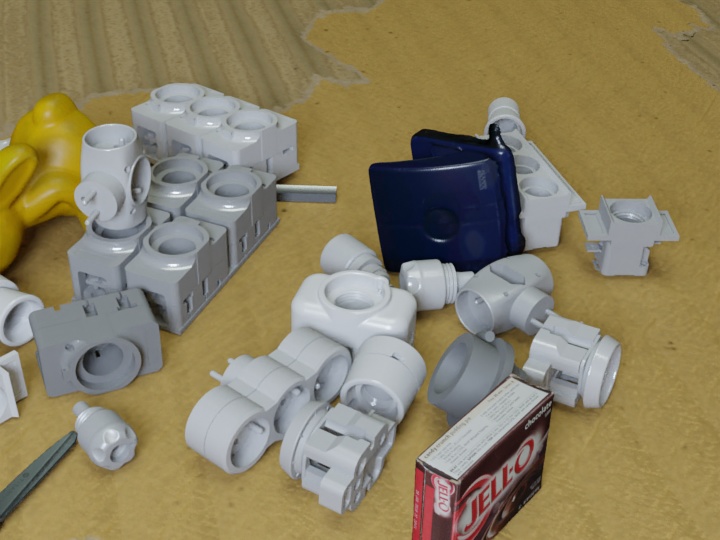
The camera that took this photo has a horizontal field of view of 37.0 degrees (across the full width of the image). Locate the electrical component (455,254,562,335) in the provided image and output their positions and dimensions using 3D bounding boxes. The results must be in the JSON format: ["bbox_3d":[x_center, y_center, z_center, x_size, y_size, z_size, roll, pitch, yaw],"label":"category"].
[{"bbox_3d":[0.133,0.029,0.891,0.077,0.043,0.079,-27,45,-34],"label":"electrical component"}]

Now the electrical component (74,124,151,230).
[{"bbox_3d":[-0.205,-0.066,0.871,0.044,0.077,0.079,9,37,11],"label":"electrical component"}]

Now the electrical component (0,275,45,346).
[{"bbox_3d":[-0.289,0.031,0.867,0.055,0.045,0.045,26,42,30],"label":"electrical component"}]

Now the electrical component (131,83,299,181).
[{"bbox_3d":[-0.146,-0.135,1.081,0.150,0.061,0.089,24,39,31],"label":"electrical component"}]

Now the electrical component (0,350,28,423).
[{"bbox_3d":[-0.291,0.089,0.789,0.064,0.042,0.081,26,41,35],"label":"electrical component"}]

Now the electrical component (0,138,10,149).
[{"bbox_3d":[-0.338,-0.104,1.060,0.035,0.035,0.061,-24,45,-32],"label":"electrical component"}]

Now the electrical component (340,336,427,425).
[{"bbox_3d":[0.016,0.085,0.800,0.055,0.055,0.047,13,41,15],"label":"electrical component"}]

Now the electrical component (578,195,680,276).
[{"bbox_3d":[0.237,-0.029,0.959,0.081,0.063,0.042,0,37,-2],"label":"electrical component"}]

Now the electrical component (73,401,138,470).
[{"bbox_3d":[-0.186,0.114,0.766,0.035,0.035,0.061,-24,41,-31],"label":"electrical component"}]

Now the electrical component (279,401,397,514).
[{"bbox_3d":[-0.018,0.124,0.740,0.057,0.058,0.078,21,40,20],"label":"electrical component"}]

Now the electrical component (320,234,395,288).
[{"bbox_3d":[0.000,0.000,0.927,0.040,0.040,0.078,-25,44,-32],"label":"electrical component"}]

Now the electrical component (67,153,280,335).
[{"bbox_3d":[-0.159,-0.033,0.948,0.105,0.060,0.186,15,38,17],"label":"electrical component"}]

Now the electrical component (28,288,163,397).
[{"bbox_3d":[-0.202,0.058,0.829,0.089,0.050,0.055,-13,38,-20],"label":"electrical component"}]

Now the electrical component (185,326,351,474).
[{"bbox_3d":[-0.077,0.087,0.793,0.074,0.052,0.138,26,43,30],"label":"electrical component"}]

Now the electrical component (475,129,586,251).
[{"bbox_3d":[0.149,-0.075,1.018,0.079,0.063,0.121,-9,37,-14],"label":"electrical component"}]

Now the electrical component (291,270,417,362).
[{"bbox_3d":[-0.005,0.040,0.855,0.095,0.059,0.053,11,37,12],"label":"electrical component"}]

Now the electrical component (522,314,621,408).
[{"bbox_3d":[0.164,0.072,0.822,0.057,0.058,0.078,17,38,24],"label":"electrical component"}]

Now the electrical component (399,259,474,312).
[{"bbox_3d":[0.066,0.012,0.911,0.062,0.043,0.043,-4,36,-11],"label":"electrical component"}]

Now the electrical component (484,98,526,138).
[{"bbox_3d":[0.155,-0.158,1.154,0.044,0.044,0.065,4,31,3],"label":"electrical component"}]
